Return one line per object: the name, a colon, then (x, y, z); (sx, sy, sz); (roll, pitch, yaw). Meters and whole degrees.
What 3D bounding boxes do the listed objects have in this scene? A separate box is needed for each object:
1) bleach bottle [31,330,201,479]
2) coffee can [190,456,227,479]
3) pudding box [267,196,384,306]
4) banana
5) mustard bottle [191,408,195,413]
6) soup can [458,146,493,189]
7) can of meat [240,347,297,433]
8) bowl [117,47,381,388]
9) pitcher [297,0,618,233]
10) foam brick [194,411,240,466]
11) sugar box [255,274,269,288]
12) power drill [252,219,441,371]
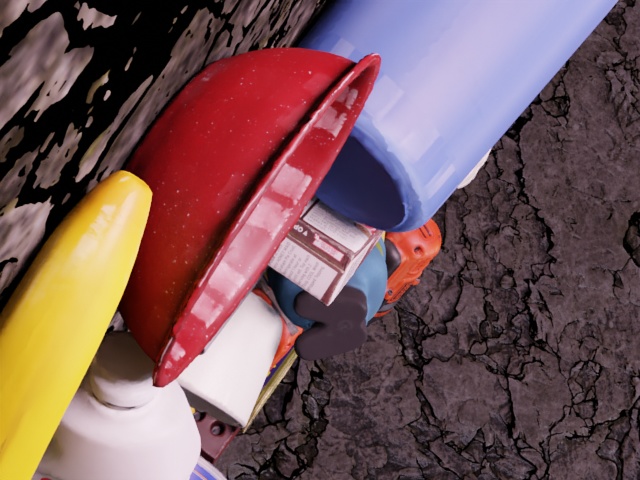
bleach bottle: (-0.120, 0.127, 0.542); (0.251, 0.102, 0.068); (111, 5, -46)
coffee can: (-0.156, 0.248, 0.920); (0.140, 0.103, 0.103); (-58, 178, -25)
pudding box: (-0.008, -0.019, 0.624); (0.039, 0.090, 0.113); (-59, 175, 25)
banana: (-0.113, 0.060, 0.394); (0.198, 0.037, 0.069); (-57, -167, 36)
mustard bottle: (-0.158, 0.197, 0.834); (0.191, 0.058, 0.096); (-55, -175, -24)
soup can: (0.057, -0.081, 0.694); (0.068, 0.102, 0.068); (-40, 144, -38)
can of meat: (-0.075, 0.111, 0.969); (0.058, 0.084, 0.102); (-59, 175, 38)
bowl: (-0.041, -0.021, 0.437); (0.162, 0.055, 0.162); (-55, 176, -6)
pitcher: (0.073, -0.124, 0.589); (0.242, 0.145, 0.149); (-51, 163, -20)
foam brick: (-0.116, 0.167, 0.981); (0.053, 0.078, 0.051); (-54, 177, -32)
sugar box: (-0.006, 0.001, 0.916); (0.093, 0.048, 0.176); (-21, 164, -29)
power drill: (0.001, 0.059, 0.912); (0.187, 0.057, 0.185); (-26, 161, -37)
